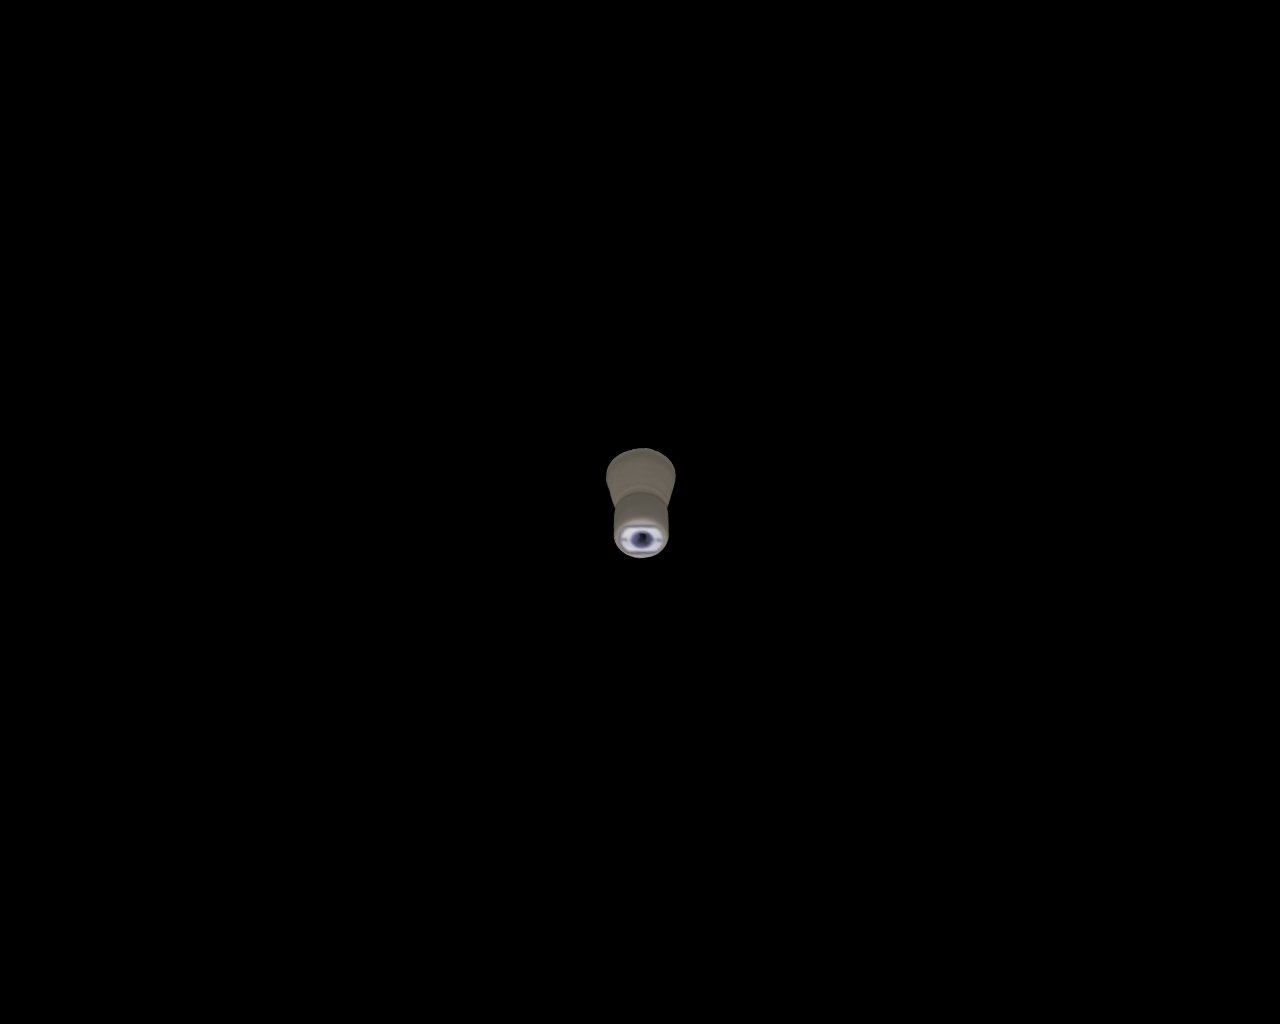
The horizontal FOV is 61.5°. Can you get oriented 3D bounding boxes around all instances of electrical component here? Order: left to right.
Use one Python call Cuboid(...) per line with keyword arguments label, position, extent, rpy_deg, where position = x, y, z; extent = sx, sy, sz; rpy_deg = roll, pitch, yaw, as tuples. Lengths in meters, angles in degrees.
Cuboid(label="electrical component", position=(0.001, -0.003, 0.650), extent=(0.044, 0.044, 0.065), rpy_deg=(0, 40, 0))
